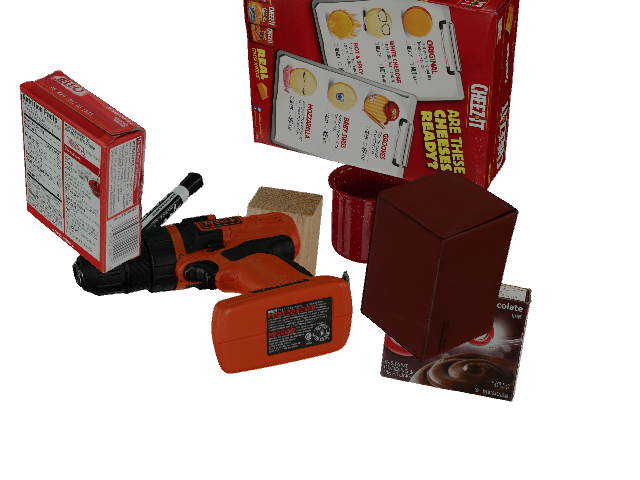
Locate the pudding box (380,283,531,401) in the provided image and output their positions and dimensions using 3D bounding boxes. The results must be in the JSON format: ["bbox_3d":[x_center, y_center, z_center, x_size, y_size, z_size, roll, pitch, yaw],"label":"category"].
[{"bbox_3d":[0.110,0.075,0.872,0.113,0.090,0.039,9,23,10],"label":"pudding box"}]

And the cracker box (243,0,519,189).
[{"bbox_3d":[0.047,-0.141,0.870,0.214,0.164,0.072,15,40,22],"label":"cracker box"}]

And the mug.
[{"bbox_3d":[0.065,-0.030,1.144,0.117,0.081,0.093,-9,31,-18],"label":"mug"}]

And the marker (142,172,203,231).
[{"bbox_3d":[-0.153,-0.031,1.050,0.020,0.020,0.121,0,35,36],"label":"marker"}]

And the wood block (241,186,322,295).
[{"bbox_3d":[-0.056,0.042,1.454,0.090,0.206,0.090,8,22,6],"label":"wood block"}]

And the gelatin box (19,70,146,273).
[{"bbox_3d":[-0.131,-0.038,0.588,0.073,0.089,0.030,34,44,28],"label":"gelatin box"}]

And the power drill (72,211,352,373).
[{"bbox_3d":[-0.075,0.032,0.791,0.184,0.057,0.188,-12,25,-23],"label":"power drill"}]

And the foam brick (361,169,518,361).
[{"bbox_3d":[0.059,0.012,0.546,0.052,0.078,0.051,-19,41,-33],"label":"foam brick"}]
